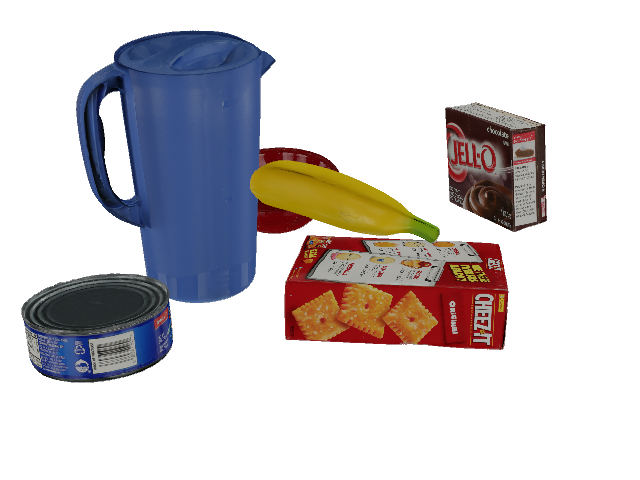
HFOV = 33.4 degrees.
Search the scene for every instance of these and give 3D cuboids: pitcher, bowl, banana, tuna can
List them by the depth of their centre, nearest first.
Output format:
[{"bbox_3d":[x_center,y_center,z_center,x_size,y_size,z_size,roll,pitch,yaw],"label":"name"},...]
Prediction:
[{"bbox_3d":[-0.130,0.051,0.629,0.086,0.034,0.086,-3,20,1],"label":"tuna can"},{"bbox_3d":[-0.004,-0.031,0.798,0.198,0.037,0.069,20,-15,47],"label":"banana"},{"bbox_3d":[-0.127,-0.065,1.001,0.149,0.243,0.144,7,28,14],"label":"pitcher"},{"bbox_3d":[-0.056,-0.055,1.328,0.162,0.055,0.162,-1,33,1],"label":"bowl"}]

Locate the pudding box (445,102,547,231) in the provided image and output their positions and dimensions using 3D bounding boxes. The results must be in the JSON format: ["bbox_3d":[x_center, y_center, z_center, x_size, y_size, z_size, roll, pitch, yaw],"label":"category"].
[{"bbox_3d":[0.151,-0.067,0.930,0.039,0.090,0.114,-14,21,-22],"label":"pudding box"}]

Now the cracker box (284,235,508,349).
[{"bbox_3d":[0.079,0.052,1.096,0.214,0.072,0.164,3,16,6],"label":"cracker box"}]
